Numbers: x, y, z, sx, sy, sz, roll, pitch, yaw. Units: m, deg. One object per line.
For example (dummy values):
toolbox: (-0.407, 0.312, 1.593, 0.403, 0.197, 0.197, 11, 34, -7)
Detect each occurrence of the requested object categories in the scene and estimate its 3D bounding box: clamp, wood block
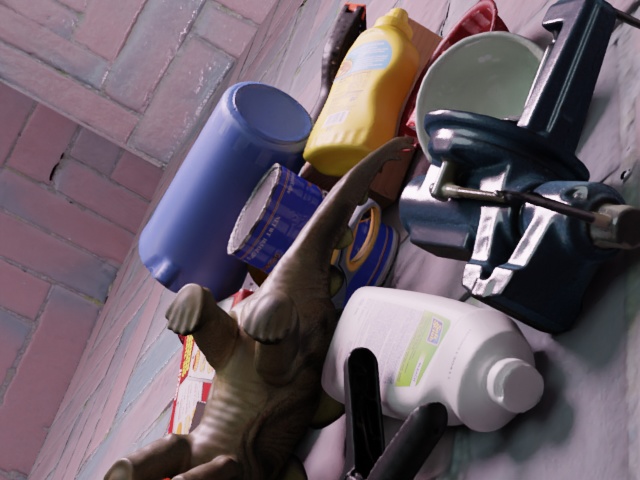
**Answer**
clamp: (0.027, -0.175, 1.277, 0.164, 0.036, 0.210, 20, -98, -68)
clamp: (0.040, 0.164, 0.706, 0.120, 0.039, 0.171, -167, 81, -71)
wood block: (0.065, -0.138, 1.188, 0.206, 0.090, 0.090, -66, 14, -20)

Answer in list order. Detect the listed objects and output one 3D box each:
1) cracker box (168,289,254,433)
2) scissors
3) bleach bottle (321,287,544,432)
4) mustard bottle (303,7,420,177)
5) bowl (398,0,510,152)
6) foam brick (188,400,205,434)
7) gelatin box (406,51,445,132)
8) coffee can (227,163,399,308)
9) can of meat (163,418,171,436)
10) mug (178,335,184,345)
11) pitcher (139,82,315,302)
cracker box: (-0.104, 0.157, 1.203, 0.214, 0.072, 0.164, 149, 133, -64)
scissors: (0.002, 0.053, 0.997, 0.016, 0.096, 0.202, 32, 106, 41)
bleach bottle: (0.078, 0.091, 0.750, 0.102, 0.068, 0.251, -71, 18, -4)
mustard bottle: (0.053, -0.158, 1.089, 0.096, 0.058, 0.191, -8, 54, 50)
bowl: (0.138, -0.142, 1.001, 0.162, 0.055, 0.162, -56, 15, 22)
foam brick: (-0.087, 0.190, 0.973, 0.053, 0.051, 0.078, 4, 75, 36)
gelatin box: (0.128, -0.107, 0.898, 0.073, 0.089, 0.030, -63, 16, -5)
coffee can: (-0.007, 0.001, 1.066, 0.103, 0.140, 0.103, -56, 15, 22)
can of meat: (-0.154, 0.225, 1.338, 0.084, 0.057, 0.102, -40, 25, 61)
mug: (-0.138, 0.125, 1.438, 0.082, 0.093, 0.117, 170, 97, -67)
pitcher: (-0.096, -0.058, 1.185, 0.243, 0.144, 0.149, -57, 37, 38)
